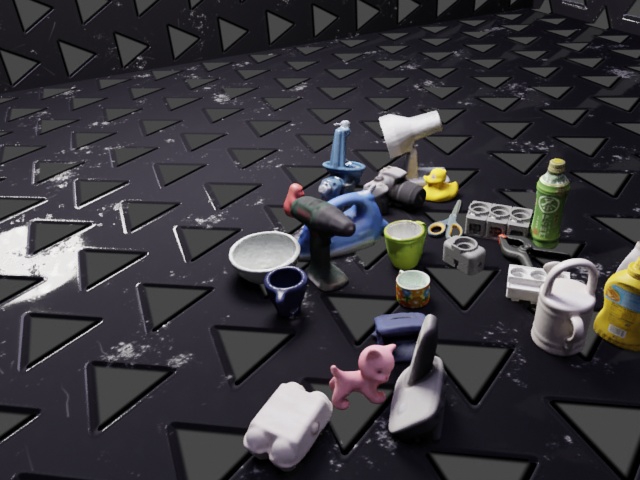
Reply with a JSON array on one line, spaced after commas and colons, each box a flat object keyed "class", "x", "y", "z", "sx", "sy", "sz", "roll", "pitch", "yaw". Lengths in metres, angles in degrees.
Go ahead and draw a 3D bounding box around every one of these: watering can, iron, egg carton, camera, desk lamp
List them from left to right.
[{"class": "egg carton", "x": -0.049, "y": 0.307, "z": 0.950, "sx": 0.107, "sy": 0.069, "sz": 0.150, "roll": 14, "pitch": 37, "yaw": 25}, {"class": "iron", "x": 0.042, "y": -0.046, "z": 1.409, "sx": 0.259, "sy": 0.142, "sz": 0.118, "roll": -20, "pitch": 36, "yaw": -22}, {"class": "camera", "x": 0.210, "y": -0.135, "z": 1.563, "sx": 0.136, "sy": 0.101, "sz": 0.143, "roll": 25, "pitch": 43, "yaw": 36}, {"class": "desk lamp", "x": 0.271, "y": -0.266, "z": 1.652, "sx": 0.203, "sy": 0.214, "sz": 0.118, "roll": -3, "pitch": 33, "yaw": 1}, {"class": "watering can", "x": 0.459, "y": 0.111, "z": 1.081, "sx": 0.101, "sy": 0.194, "sz": 0.172, "roll": -14, "pitch": 35, "yaw": -14}]

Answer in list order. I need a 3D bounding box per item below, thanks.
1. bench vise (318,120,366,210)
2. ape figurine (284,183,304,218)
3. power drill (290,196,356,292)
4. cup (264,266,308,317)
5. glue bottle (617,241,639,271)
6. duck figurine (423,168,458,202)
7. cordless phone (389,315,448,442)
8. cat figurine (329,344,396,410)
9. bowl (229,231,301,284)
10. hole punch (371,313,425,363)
[{"class": "bench vise", "x": 0.062, "y": -0.202, "z": 1.571, "sx": 0.121, "sy": 0.220, "sz": 0.207, "roll": 1, "pitch": 34, "yaw": 8}, {"class": "ape figurine", "x": -0.063, "y": -0.110, "z": 1.561, "sx": 0.076, "sy": 0.092, "sz": 0.077, "roll": -3, "pitch": 33, "yaw": 1}, {"class": "power drill", "x": 0.012, "y": 0.005, "z": 1.274, "sx": 0.076, "sy": 0.209, "sz": 0.228, "roll": -22, "pitch": 37, "yaw": -25}, {"class": "cup", "x": -0.071, "y": 0.124, "z": 1.206, "sx": 0.091, "sy": 0.095, "sz": 0.118, "roll": 1, "pitch": 34, "yaw": 8}, {"class": "glue bottle", "x": 0.644, "y": 0.056, "z": 1.164, "sx": 0.037, "sy": 0.173, "sz": 0.078, "roll": -10, "pitch": 34, "yaw": -9}, {"class": "duck figurine", "x": 0.335, "y": -0.159, "z": 1.600, "sx": 0.104, "sy": 0.086, "sz": 0.077, "roll": -3, "pitch": 33, "yaw": 2}, {"class": "cordless phone", "x": 0.165, "y": 0.226, "z": 0.945, "sx": 0.094, "sy": 0.185, "sz": 0.147, "roll": 3, "pitch": 34, "yaw": 11}, {"class": "cat figurine", "x": 0.078, "y": 0.230, "z": 1.009, "sx": 0.128, "sy": 0.118, "sz": 0.067, "roll": -9, "pitch": 34, "yaw": -7}, {"class": "bowl", "x": -0.125, "y": 0.053, "z": 1.337, "sx": 0.167, "sy": 0.075, "sz": 0.167, "roll": -3, "pitch": 33, "yaw": 2}, {"class": "hole punch", "x": 0.157, "y": 0.173, "z": 1.111, "sx": 0.108, "sy": 0.091, "sz": 0.101, "roll": -4, "pitch": 33, "yaw": -1}]
